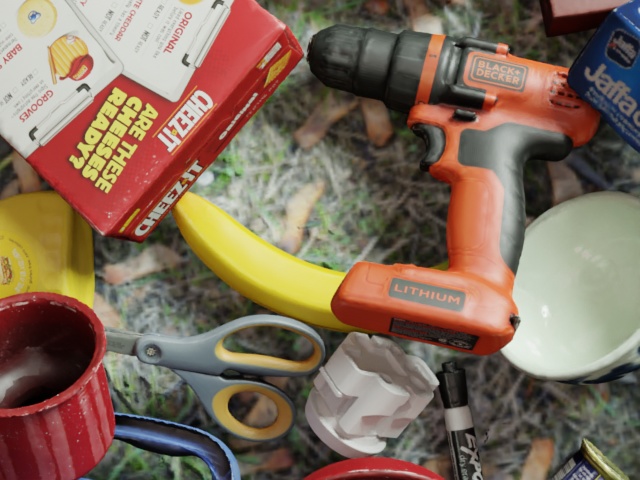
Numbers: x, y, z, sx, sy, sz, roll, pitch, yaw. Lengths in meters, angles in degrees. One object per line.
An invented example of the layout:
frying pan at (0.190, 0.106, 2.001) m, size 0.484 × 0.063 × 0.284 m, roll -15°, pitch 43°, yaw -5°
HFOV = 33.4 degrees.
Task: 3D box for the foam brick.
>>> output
foam brick at (0.158, -0.169, 0.651) m, size 0.051 × 0.053 × 0.078 m, roll -11°, pitch 87°, yaw 6°

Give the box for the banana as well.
banana at (-0.004, 0.020, 0.677) m, size 0.198 × 0.037 × 0.069 m, roll 11°, pitch 83°, yaw 7°

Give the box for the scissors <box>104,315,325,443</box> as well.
scissors at (-0.097, 0.086, 0.672) m, size 0.201 × 0.016 × 0.096 m, roll -2°, pitch 110°, yaw -1°

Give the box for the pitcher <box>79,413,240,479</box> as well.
pitcher at (-0.168, 0.192, 0.653) m, size 0.243 × 0.149 × 0.145 m, roll 12°, pitch 122°, yaw 10°

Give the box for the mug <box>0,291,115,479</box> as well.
mug at (-0.176, 0.091, 0.620) m, size 0.117 × 0.093 × 0.081 m, roll -1°, pitch 132°, yaw 1°

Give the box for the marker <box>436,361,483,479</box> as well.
marker at (0.091, 0.137, 0.671) m, size 0.020 × 0.020 × 0.121 m, roll -10°, pitch 87°, yaw 6°

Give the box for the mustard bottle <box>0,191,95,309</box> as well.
mustard bottle at (-0.246, 0.017, 0.693) m, size 0.192 × 0.058 × 0.096 m, roll 0°, pitch 97°, yaw 7°

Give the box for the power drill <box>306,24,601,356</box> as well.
power drill at (0.064, -0.036, 0.634) m, size 0.184 × 0.057 × 0.187 m, roll 13°, pitch 73°, yaw 8°

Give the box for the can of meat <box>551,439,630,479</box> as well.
can of meat at (0.170, 0.186, 0.643) m, size 0.102 × 0.057 × 0.084 m, roll 43°, pitch 96°, yaw 5°

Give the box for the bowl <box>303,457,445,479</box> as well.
bowl at (0.032, 0.185, 0.641) m, size 0.162 × 0.055 × 0.162 m, roll 0°, pitch 117°, yaw 1°

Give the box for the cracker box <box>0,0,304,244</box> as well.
cracker box at (-0.142, -0.128, 0.666) m, size 0.214 × 0.072 × 0.164 m, roll 42°, pitch 94°, yaw 12°
